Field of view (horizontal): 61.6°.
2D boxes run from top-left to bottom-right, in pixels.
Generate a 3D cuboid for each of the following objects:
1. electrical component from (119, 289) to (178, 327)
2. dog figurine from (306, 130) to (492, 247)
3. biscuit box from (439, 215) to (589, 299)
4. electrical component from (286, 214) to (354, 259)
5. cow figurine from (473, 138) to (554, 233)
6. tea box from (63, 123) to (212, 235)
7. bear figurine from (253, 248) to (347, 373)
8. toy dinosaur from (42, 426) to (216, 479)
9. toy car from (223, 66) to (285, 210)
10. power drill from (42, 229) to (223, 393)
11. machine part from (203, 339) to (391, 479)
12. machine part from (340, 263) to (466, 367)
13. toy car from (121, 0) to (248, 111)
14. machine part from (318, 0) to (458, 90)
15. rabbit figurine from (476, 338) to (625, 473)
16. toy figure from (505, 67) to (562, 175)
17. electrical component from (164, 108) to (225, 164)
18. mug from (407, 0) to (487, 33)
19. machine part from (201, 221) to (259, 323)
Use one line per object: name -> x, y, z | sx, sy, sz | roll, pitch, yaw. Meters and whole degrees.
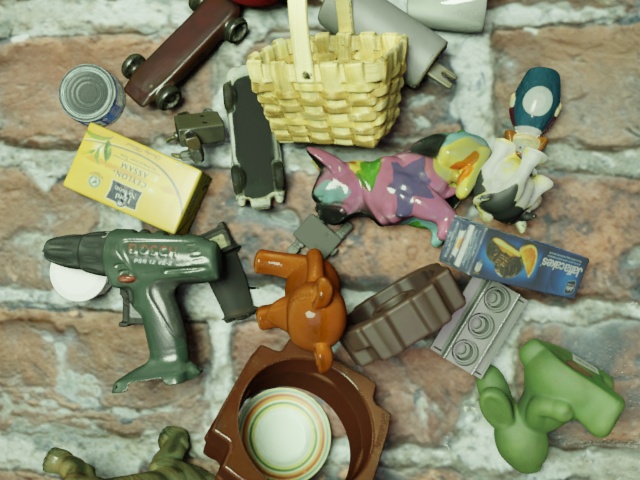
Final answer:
electrical component -> -0.239, 0.063, 0.757 | 0.075, 0.048, 0.119 | 5, 91, 1
dog figurine -> 0.093, -0.089, 0.720 | 0.219, 0.108, 0.191 | 26, 91, 5
biscuit box -> 0.251, 0.025, 0.683 | 0.202, 0.059, 0.062 | 13, 100, -30
electrical component -> -0.002, -0.002, 0.761 | 0.063, 0.021, 0.094 | 43, 90, 2
cow figurine -> 0.243, -0.053, 0.685 | 0.068, 0.167, 0.098 | 31, 88, 32
tea box -> -0.251, -0.082, 0.750 | 0.170, 0.068, 0.098 | 22, 89, 1
bear figurine -> -0.031, 0.082, 0.667 | 0.132, 0.196, 0.120 | -1, 102, 5
toy dinosaur -> -0.191, 0.332, 0.676 | 0.471, 0.199, 0.105 | 1, 101, -30
toy car -> -0.092, -0.143, 0.752 | 0.074, 0.056, 0.201 | -6, 90, -4
power drill -> -0.238, 0.087, 0.699 | 0.232, 0.086, 0.207 | -6, 82, -1
machine part -> -0.027, 0.243, 0.676 | 0.201, 0.201, 0.087 | 27, 133, 2
machine part -> 0.101, 0.094, 0.685 | 0.179, 0.179, 0.056 | -31, 90, 1
toy car -> -0.190, -0.266, 0.758 | 0.089, 0.053, 0.202 | 41, 86, 7
machine part -> 0.085, -0.285, 0.737 | 0.243, 0.079, 0.079 | 36, 90, 4
rabbit figurine -> 0.282, 0.227, 0.704 | 0.159, 0.121, 0.170 | 29, 105, 5
toy figure -> 0.286, -0.156, 0.739 | 0.064, 0.057, 0.154 | 16, 91, 41
electrical component -> -0.171, -0.145, 0.735 | 0.078, 0.102, 0.045 | -13, 127, -22
mug -> 0.170, -0.324, 0.725 | 0.107, 0.109, 0.080 | 3, 94, 16
machine part -> -0.138, 0.050, 0.759 | 0.084, 0.039, 0.139 | -27, 86, -7
